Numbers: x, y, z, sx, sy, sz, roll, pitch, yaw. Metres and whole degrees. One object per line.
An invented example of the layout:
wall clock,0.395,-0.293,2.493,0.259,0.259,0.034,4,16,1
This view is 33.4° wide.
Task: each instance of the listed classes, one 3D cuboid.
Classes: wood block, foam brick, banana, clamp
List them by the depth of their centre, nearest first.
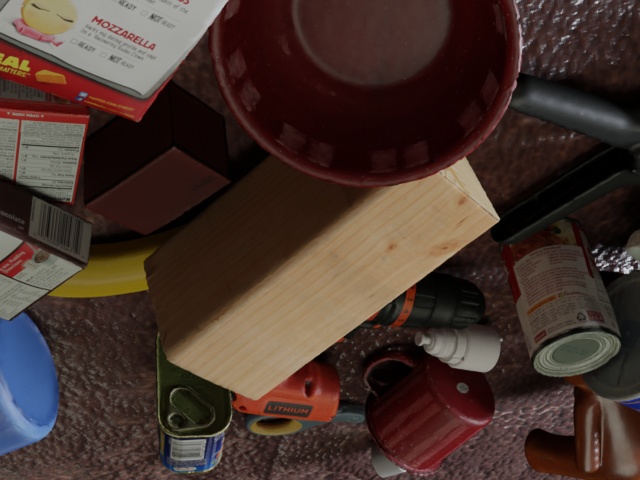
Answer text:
foam brick,-0.101,-0.048,0.658,0.078,0.051,0.052,-29,142,26
wood block,-0.005,0.001,0.681,0.206,0.091,0.090,-38,136,19
clamp,0.211,-0.059,0.724,0.210,0.036,0.164,-6,145,-4
banana,-0.138,0.010,0.743,0.197,0.037,0.070,-4,144,-7

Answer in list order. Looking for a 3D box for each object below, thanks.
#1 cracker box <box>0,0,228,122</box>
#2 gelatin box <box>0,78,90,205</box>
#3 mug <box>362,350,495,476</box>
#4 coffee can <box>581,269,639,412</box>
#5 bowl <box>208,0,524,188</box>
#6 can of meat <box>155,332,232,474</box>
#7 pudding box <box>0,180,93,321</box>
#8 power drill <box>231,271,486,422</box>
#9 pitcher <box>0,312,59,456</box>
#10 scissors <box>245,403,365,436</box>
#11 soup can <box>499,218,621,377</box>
cracker box,-0.107,-0.163,0.480,0.164,0.072,0.214,16,137,-32
gelatin box,-0.180,-0.060,0.642,0.073,0.030,0.089,3,145,-18
mug,0.091,0.141,0.945,0.117,0.093,0.082,41,124,-4
coffee can,0.284,0.094,0.818,0.140,0.103,0.103,24,134,-25
bowl,0.025,-0.110,0.567,0.162,0.055,0.162,5,124,7
can of meat,-0.105,0.128,0.862,0.057,0.102,0.084,0,146,-10
pudding box,-0.213,0.002,0.663,0.090,0.039,0.113,-31,136,33
power drill,0.017,0.077,0.856,0.184,0.057,0.188,12,137,-22
pitcher,-0.323,0.138,0.809,0.243,0.145,0.149,-19,-179,8
scissors,0.014,0.173,1.024,0.201,0.016,0.096,21,137,-35
soup can,0.180,0.043,0.802,0.068,0.102,0.068,-6,145,-5
